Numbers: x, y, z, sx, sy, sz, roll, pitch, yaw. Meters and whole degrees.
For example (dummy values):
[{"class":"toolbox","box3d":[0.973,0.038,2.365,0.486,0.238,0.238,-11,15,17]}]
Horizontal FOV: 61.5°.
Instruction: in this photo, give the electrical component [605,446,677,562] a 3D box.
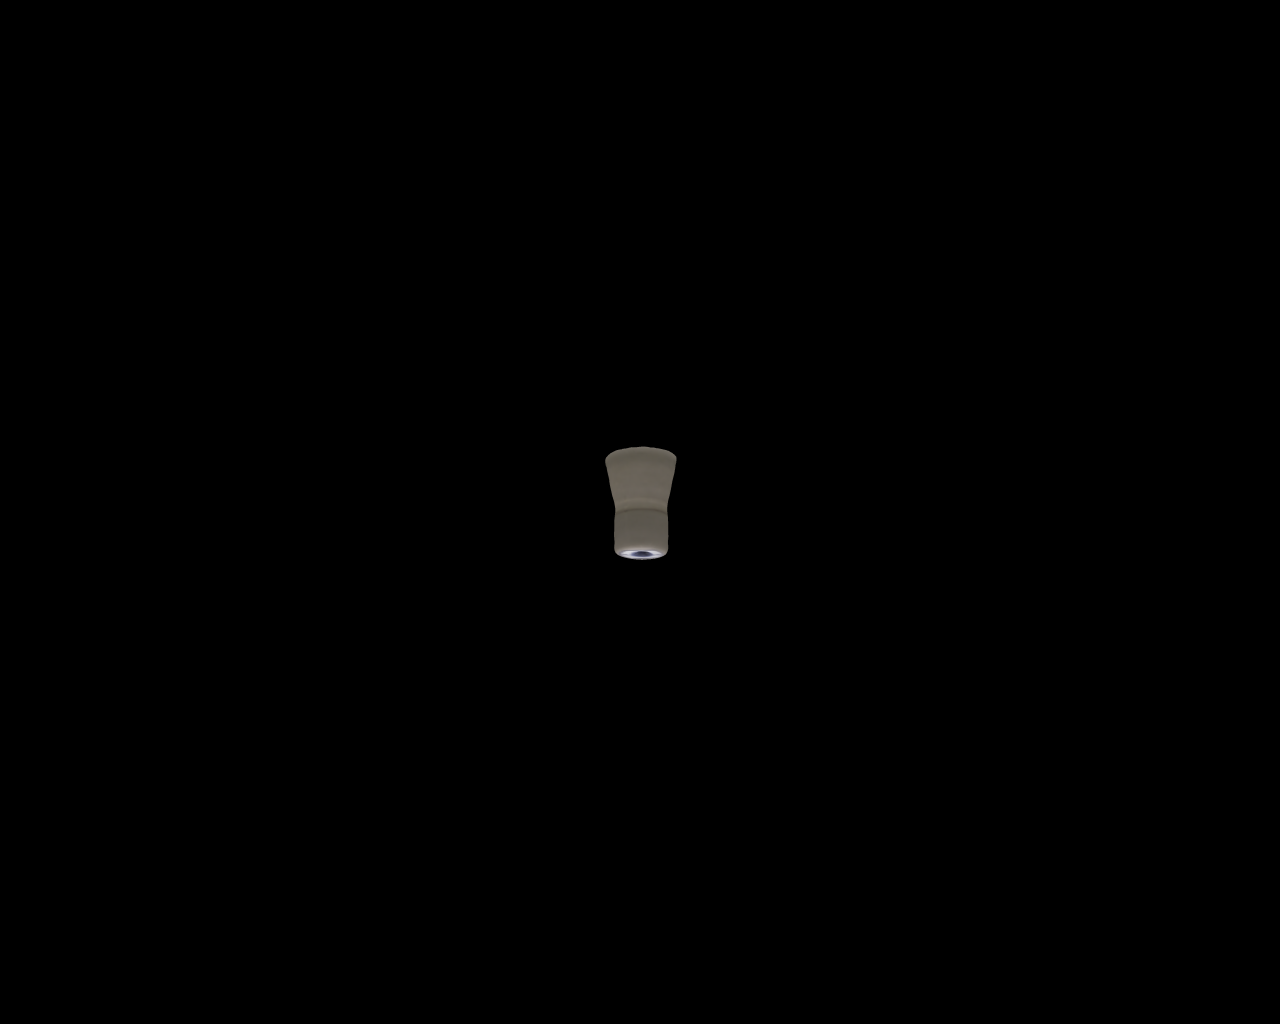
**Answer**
[{"class":"electrical component","box3d":[0.001,-0.003,0.650,0.044,0.065,0.044,0,-15,0]}]
